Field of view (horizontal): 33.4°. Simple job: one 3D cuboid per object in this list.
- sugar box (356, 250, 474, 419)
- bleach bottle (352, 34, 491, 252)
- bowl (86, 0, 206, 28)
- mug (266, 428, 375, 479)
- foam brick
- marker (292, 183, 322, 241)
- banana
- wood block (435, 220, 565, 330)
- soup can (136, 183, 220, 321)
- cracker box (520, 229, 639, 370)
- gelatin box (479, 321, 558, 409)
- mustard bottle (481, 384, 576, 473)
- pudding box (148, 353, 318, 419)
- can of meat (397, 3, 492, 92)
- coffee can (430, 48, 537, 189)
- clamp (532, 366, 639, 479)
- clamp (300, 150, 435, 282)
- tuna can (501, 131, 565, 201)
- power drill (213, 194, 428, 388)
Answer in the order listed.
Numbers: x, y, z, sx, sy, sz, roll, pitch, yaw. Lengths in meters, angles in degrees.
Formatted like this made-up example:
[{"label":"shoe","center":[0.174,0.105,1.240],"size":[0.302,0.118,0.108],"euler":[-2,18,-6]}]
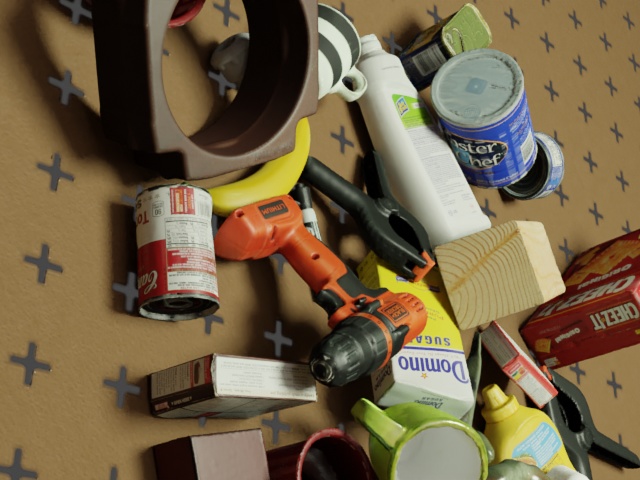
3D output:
[{"label":"sugar box","center":[0.092,0.092,1.058],"size":[0.093,0.048,0.176],"euler":[17,38,-23]},{"label":"bleach bottle","center":[0.101,-0.112,1.196],"size":[0.102,0.068,0.251],"euler":[-14,80,-52]},{"label":"bowl","center":[-0.181,-0.258,0.975],"size":[0.161,0.055,0.162],"euler":[21,59,-39]},{"label":"mug","center":[-0.018,0.221,0.908],"size":[0.093,0.082,0.117],"euler":[57,43,-11]},{"label":"foam brick","center":[-0.087,0.186,0.874],"size":[0.078,0.053,0.051],"euler":[3,70,-45]},{"label":"marker","center":[-0.007,0.001,1.065],"size":[0.020,0.020,0.121],"euler":[-3,75,-46]},{"label":"banana","center":[-0.053,-0.069,1.035],"size":[0.069,0.037,0.197],"euler":[58,42,-10]},{"label":"wood block","center":[0.198,0.034,1.151],"size":[0.205,0.091,0.090],"euler":[-1,72,-71]},{"label":"soup can","center":[-0.122,0.011,0.906],"size":[0.068,0.069,0.102],"euler":[13,63,-42]},{"label":"cracker box","center":[0.362,0.062,1.308],"size":[0.072,0.164,0.213],"euler":[58,42,-6]},{"label":"gelatin box","center":[0.219,0.139,1.195],"size":[0.073,0.030,0.089],"euler":[45,6,-23]},{"label":"mustard bottle","center":[0.229,0.244,1.168],"size":[0.096,0.058,0.191],"euler":[-33,97,-32]},{"label":"pudding box","center":[-0.072,0.123,0.890],"size":[0.113,0.090,0.039],"euler":[9,67,-43]},{"label":"can of meat","center":[0.145,-0.227,1.274],"size":[0.057,0.084,0.102],"euler":[54,43,-14]},{"label":"coffee can","center":[0.190,-0.137,1.225],"size":[0.140,0.103,0.103],"euler":[58,31,-57]},{"label":"clamp","center":[0.312,0.236,1.274],"size":[0.164,0.036,0.210],"euler":[-31,96,-49]},{"label":"clamp","center":[0.064,-0.032,1.107],"size":[0.171,0.039,0.120],"euler":[50,42,14]},{"label":"tuna can","center":[0.259,-0.092,1.330],"size":[0.033,0.086,0.086],"euler":[-10,80,-46]},{"label":"power drill","center":[-0.006,0.044,0.948],"size":[0.188,0.057,0.184],"euler":[42,25,14]}]
